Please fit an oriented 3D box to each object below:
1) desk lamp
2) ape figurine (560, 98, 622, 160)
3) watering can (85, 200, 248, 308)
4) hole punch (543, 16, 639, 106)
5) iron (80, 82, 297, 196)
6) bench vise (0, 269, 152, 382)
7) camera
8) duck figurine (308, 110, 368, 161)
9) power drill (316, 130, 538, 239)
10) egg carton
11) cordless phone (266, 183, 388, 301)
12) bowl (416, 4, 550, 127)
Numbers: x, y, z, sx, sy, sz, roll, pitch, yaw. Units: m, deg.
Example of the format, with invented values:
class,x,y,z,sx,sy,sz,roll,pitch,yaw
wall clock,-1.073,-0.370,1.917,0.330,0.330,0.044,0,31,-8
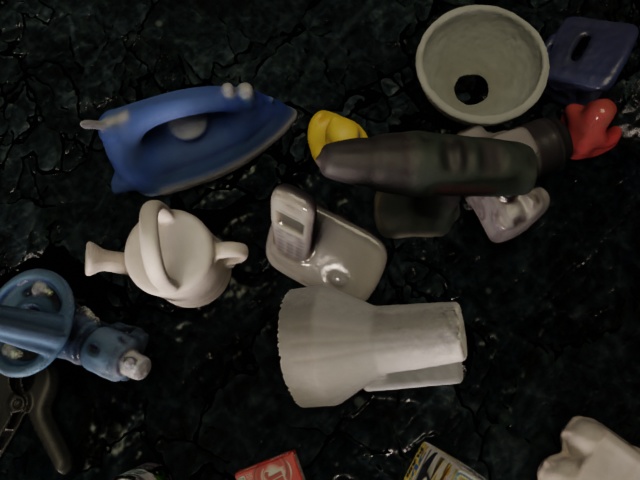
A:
class,x,y,z,sx,sy,sz,roll,pitch,yaw
desk lamp,0.065,0.108,0.609,0.203,0.213,0.118,-6,77,0
ape figurine,0.343,-0.146,0.722,0.076,0.092,0.077,-37,79,-7
watering can,-0.173,0.019,0.644,0.173,0.194,0.101,-26,78,-4
hole punch,0.337,-0.234,0.743,0.101,0.091,0.109,29,79,8
iron,-0.156,-0.149,0.709,0.258,0.141,0.118,-19,77,-3
bench vise,-0.288,0.089,0.618,0.207,0.220,0.121,3,77,2
camera,0.248,-0.090,0.707,0.137,0.101,0.143,-23,78,-4
duck figurine,0.026,-0.129,0.729,0.077,0.086,0.104,-37,79,-7
power drill,0.113,-0.061,0.649,0.229,0.208,0.075,-3,77,1
egg carton,0.323,0.275,0.638,0.150,0.069,0.107,36,80,9
cordless phone,0.006,0.002,0.649,0.147,0.185,0.094,24,79,7
bowl,0.205,-0.215,0.750,0.167,0.075,0.167,0,77,1
